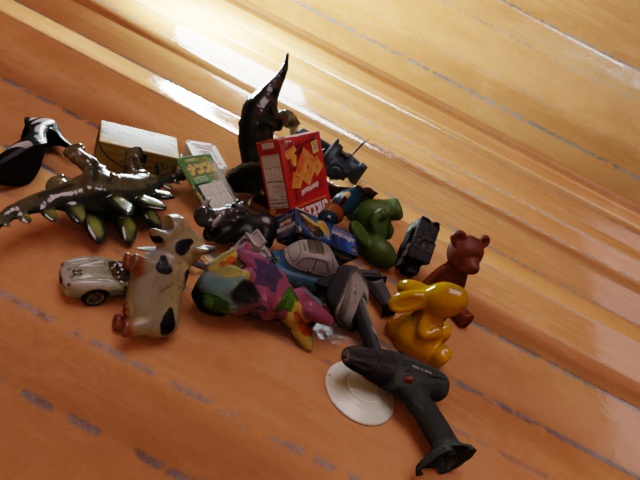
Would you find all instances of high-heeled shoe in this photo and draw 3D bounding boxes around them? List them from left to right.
[{"bbox_3d":[-0.580,-0.181,1.020,0.145,0.086,0.249,28,26,7],"label":"high-heeled shoe"}]

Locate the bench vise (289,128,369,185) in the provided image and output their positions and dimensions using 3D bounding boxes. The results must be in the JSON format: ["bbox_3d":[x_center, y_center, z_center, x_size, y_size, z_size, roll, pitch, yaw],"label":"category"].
[{"bbox_3d":[0.021,-0.251,1.542,0.240,0.128,0.224,36,33,0],"label":"bench vise"}]

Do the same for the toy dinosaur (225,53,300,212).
[{"bbox_3d":[-0.137,-0.254,1.263,0.131,0.404,0.192,3,5,17],"label":"toy dinosaur"}]

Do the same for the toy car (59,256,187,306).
[{"bbox_3d":[-0.316,0.061,0.879,0.201,0.056,0.074,-1,41,-38],"label":"toy car"}]

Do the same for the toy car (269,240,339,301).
[{"bbox_3d":[-0.022,0.048,1.081,0.161,0.103,0.109,18,31,-19],"label":"toy car"}]

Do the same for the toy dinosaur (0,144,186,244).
[{"bbox_3d":[-0.399,-0.083,0.982,0.199,0.105,0.471,39,32,19],"label":"toy dinosaur"}]

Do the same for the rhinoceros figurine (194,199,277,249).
[{"bbox_3d":[-0.165,-0.026,1.074,0.190,0.112,0.073,8,37,-42],"label":"rhinoceros figurine"}]

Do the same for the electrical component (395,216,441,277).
[{"bbox_3d":[0.229,0.021,1.283,0.058,0.134,0.115,23,-12,-3],"label":"electrical component"}]

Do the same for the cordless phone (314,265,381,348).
[{"bbox_3d":[0.069,0.150,0.985,0.146,0.089,0.184,58,8,-59],"label":"cordless phone"}]

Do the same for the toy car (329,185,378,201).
[{"bbox_3d":[0.046,-0.117,1.362,0.202,0.053,0.089,8,2,22],"label":"toy car"}]

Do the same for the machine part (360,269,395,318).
[{"bbox_3d":[0.125,0.108,1.166,0.084,0.039,0.139,14,31,-31],"label":"machine part"}]

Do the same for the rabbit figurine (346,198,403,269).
[{"bbox_3d":[0.130,-0.013,1.282,0.159,0.121,0.170,8,51,-23],"label":"rabbit figurine"}]

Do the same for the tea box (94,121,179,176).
[{"bbox_3d":[-0.402,-0.194,1.182,0.169,0.068,0.098,12,34,-26],"label":"tea box"}]

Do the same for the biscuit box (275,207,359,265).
[{"bbox_3d":[-0.002,-0.003,1.145,0.202,0.063,0.059,22,54,-44],"label":"biscuit box"}]

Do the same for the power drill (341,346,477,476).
[{"bbox_3d":[0.148,0.273,0.879,0.232,0.086,0.207,20,25,-39],"label":"power drill"}]

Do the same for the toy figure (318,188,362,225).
[{"bbox_3d":[0.040,-0.067,1.240,0.058,0.064,0.154,4,33,41],"label":"toy figure"}]

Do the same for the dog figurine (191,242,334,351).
[{"bbox_3d":[-0.089,0.110,0.930,0.219,0.108,0.191,36,24,9],"label":"dog figurine"}]

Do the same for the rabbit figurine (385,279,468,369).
[{"bbox_3d":[0.215,0.142,1.055,0.162,0.173,0.122,36,35,5],"label":"rabbit figurine"}]

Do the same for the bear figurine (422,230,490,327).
[{"bbox_3d":[0.311,0.083,1.192,0.120,0.195,0.132,11,35,-30],"label":"bear figurine"}]

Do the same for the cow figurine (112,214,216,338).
[{"bbox_3d":[-0.240,0.055,0.837,0.127,0.195,0.086,14,-9,-39],"label":"cow figurine"}]
